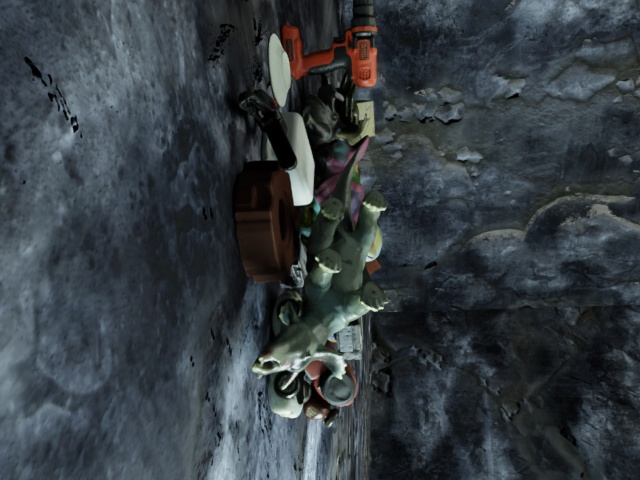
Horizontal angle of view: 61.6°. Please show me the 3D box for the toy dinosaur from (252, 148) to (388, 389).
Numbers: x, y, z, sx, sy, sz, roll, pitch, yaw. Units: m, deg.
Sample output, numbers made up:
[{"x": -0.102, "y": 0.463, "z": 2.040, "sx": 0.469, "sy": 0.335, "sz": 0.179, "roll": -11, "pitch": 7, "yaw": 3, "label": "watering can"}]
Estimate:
[{"x": 0.018, "y": 0.046, "z": 0.819, "sx": 0.192, "sy": 0.131, "sz": 0.405, "roll": -57, "pitch": -169, "yaw": 44, "label": "toy dinosaur"}]

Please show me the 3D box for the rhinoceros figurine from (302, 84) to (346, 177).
[{"x": 0.002, "y": -0.224, "z": 1.092, "sx": 0.073, "sy": 0.112, "sz": 0.190, "roll": -9, "pitch": -105, "yaw": 57, "label": "rhinoceros figurine"}]

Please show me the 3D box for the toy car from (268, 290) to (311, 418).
[{"x": -0.049, "y": 0.179, "z": 0.863, "sx": 0.073, "sy": 0.056, "sz": 0.202, "roll": 56, "pitch": 31, "yaw": -61, "label": "toy car"}]

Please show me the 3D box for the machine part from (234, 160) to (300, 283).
[{"x": -0.072, "y": -0.028, "z": 0.768, "sx": 0.179, "sy": 0.056, "sz": 0.179, "roll": -4, "pitch": 91, "yaw": -81, "label": "machine part"}]

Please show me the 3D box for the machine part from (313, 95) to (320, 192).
[{"x": -0.007, "y": -0.196, "z": 1.195, "sx": 0.079, "sy": 0.079, "sz": 0.243, "roll": -65, "pitch": 151, "yaw": -72, "label": "machine part"}]

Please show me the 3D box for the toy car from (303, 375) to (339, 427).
[{"x": 0.000, "y": 0.304, "z": 1.056, "sx": 0.053, "sy": 0.089, "sz": 0.202, "roll": -56, "pitch": 175, "yaw": 5, "label": "toy car"}]

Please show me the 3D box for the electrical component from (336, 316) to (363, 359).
[{"x": 0.065, "y": 0.202, "z": 1.200, "sx": 0.134, "sy": 0.058, "sz": 0.114, "roll": -26, "pitch": 110, "yaw": -82, "label": "electrical component"}]

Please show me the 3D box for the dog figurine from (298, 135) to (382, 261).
[{"x": 0.059, "y": -0.088, "z": 1.030, "sx": 0.108, "sy": 0.191, "sz": 0.219, "roll": -19, "pitch": -132, "yaw": 68, "label": "dog figurine"}]

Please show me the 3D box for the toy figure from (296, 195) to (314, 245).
[{"x": -0.003, "y": -0.003, "z": 1.103, "sx": 0.082, "sy": 0.089, "sz": 0.180, "roll": -6, "pitch": -88, "yaw": 60, "label": "toy figure"}]

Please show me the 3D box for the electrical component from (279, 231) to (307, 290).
[{"x": -0.048, "y": 0.046, "z": 0.938, "sx": 0.119, "sy": 0.048, "sz": 0.075, "roll": 74, "pitch": 16, "yaw": -50, "label": "electrical component"}]

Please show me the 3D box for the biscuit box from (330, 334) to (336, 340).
[{"x": -0.003, "y": 0.161, "z": 1.152, "sx": 0.202, "sy": 0.059, "sz": 0.063, "roll": 72, "pitch": 16, "yaw": -62, "label": "biscuit box"}]

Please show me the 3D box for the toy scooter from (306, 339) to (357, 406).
[{"x": -0.001, "y": 0.222, "z": 1.004, "sx": 0.184, "sy": 0.075, "sz": 0.135, "roll": 54, "pitch": -7, "yaw": 0, "label": "toy scooter"}]

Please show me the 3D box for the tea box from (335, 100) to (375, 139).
[{"x": 0.070, "y": -0.332, "z": 1.473, "sx": 0.170, "sy": 0.068, "sz": 0.098, "roll": 18, "pitch": -60, "yaw": 52, "label": "tea box"}]

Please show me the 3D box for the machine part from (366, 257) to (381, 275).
[{"x": 0.068, "y": -0.013, "z": 1.371, "sx": 0.200, "sy": 0.087, "sz": 0.202, "roll": 56, "pitch": 9, "yaw": -43, "label": "machine part"}]

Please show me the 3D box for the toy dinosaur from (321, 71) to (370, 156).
[{"x": 0.046, "y": -0.294, "z": 1.269, "sx": 0.472, "sy": 0.105, "sz": 0.198, "roll": -117, "pitch": -160, "yaw": -59, "label": "toy dinosaur"}]

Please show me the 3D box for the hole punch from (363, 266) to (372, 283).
[{"x": 0.052, "y": 0.102, "z": 1.248, "sx": 0.116, "sy": 0.142, "sz": 0.092, "roll": -107, "pitch": -144, "yaw": -48, "label": "hole punch"}]
